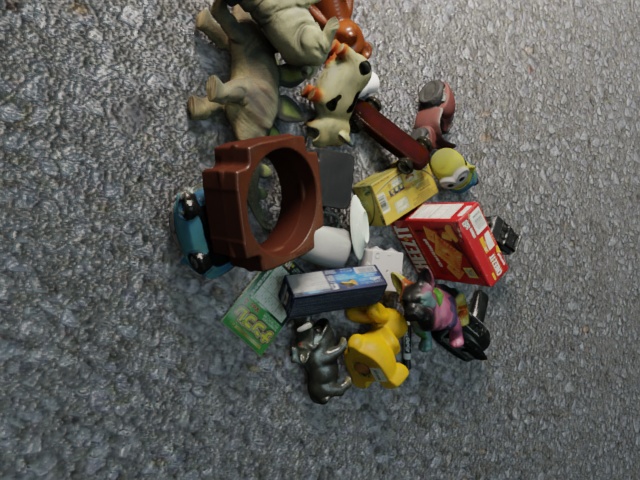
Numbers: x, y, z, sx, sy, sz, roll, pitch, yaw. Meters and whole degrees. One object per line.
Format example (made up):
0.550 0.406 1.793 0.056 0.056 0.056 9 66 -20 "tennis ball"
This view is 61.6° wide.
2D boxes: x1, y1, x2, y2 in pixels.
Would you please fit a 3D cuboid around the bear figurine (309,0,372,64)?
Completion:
0.032 -0.427 1.021 0.120 0.132 0.195 -23 99 -7 "bear figurine"

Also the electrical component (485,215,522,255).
0.388 -0.016 1.266 0.134 0.115 0.058 31 72 -32 "electrical component"

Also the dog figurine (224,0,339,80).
-0.081 -0.355 0.864 0.190 0.121 0.172 -6 85 -32 "dog figurine"

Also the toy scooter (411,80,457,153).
0.267 -0.256 1.206 0.135 0.075 0.184 29 72 -40 "toy scooter"

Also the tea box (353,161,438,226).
0.162 -0.108 1.143 0.169 0.068 0.098 -30 107 -30 "tea box"

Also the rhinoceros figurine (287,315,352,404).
-0.006 0.221 1.042 0.112 0.073 0.190 -18 102 -21 "rhinoceros figurine"

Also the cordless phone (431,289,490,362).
0.352 0.182 1.280 0.146 0.089 0.184 39 59 -27 "cordless phone"

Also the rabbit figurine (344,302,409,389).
0.117 0.200 1.111 0.173 0.122 0.162 -43 104 -40 "rabbit figurine"

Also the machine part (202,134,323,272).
-0.087 -0.064 0.869 0.201 0.087 0.200 -26 116 -50 "machine part"

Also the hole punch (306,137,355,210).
-0.007 -0.116 1.022 0.116 0.092 0.142 8 92 -26 "hole punch"

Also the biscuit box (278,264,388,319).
0.027 0.095 1.018 0.203 0.059 0.062 -5 134 -26 "biscuit box"

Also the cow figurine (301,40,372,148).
0.033 -0.263 1.029 0.127 0.086 0.195 26 102 -25 "cow figurine"

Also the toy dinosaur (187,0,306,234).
-0.120 -0.244 0.937 0.198 0.105 0.470 3 94 -37 "toy dinosaur"

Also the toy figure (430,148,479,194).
0.301 -0.151 1.206 0.082 0.089 0.180 -54 157 17 "toy figure"

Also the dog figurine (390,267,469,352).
0.230 0.123 1.130 0.219 0.109 0.191 59 38 -31 "dog figurine"

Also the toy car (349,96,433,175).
0.139 -0.215 1.107 0.202 0.053 0.089 38 67 5 "toy car"

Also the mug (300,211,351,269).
-0.002 -0.003 1.031 0.107 0.081 0.109 12 86 -26 "mug"

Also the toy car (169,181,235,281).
-0.200 -0.019 0.882 0.109 0.103 0.161 -40 124 -44 "toy car"
